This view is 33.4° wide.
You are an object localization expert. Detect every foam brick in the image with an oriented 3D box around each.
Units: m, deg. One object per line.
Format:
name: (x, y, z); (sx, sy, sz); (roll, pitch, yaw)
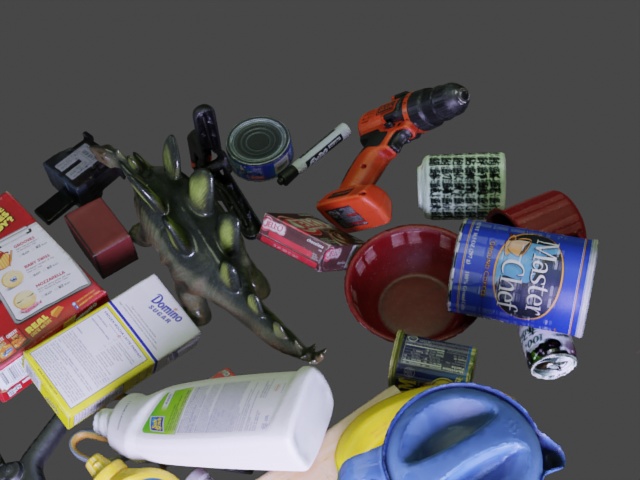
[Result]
foam brick: (-0.266, -0.003, 1.298); (0.051, 0.053, 0.078); (-32, 59, -16)

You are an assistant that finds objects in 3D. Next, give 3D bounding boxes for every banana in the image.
banana: (0.091, 0.178, 1.027); (0.197, 0.037, 0.070); (-25, 69, -10)

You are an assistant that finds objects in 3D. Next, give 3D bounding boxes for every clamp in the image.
clamp: (-0.317, 0.246, 1.136); (0.120, 0.039, 0.171); (-14, 57, 1)
clamp: (-0.129, -0.097, 1.282); (0.036, 0.164, 0.210); (-24, 21, -11)

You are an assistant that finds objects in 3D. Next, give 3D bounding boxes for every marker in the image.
marker: (-0.009, -0.109, 1.365); (0.121, 0.020, 0.020); (-40, 60, -20)

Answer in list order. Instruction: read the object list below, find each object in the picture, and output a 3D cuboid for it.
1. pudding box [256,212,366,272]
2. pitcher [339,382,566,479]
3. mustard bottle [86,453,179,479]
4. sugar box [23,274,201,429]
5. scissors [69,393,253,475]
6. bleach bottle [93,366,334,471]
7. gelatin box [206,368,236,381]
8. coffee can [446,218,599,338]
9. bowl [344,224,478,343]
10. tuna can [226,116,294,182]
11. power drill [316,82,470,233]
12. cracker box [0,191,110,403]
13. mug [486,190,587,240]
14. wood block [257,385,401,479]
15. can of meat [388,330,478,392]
pudding box: (-0.008, 0.002, 1.233); (0.090, 0.113, 0.039); (28, 100, 23)
pitcher: (0.117, 0.241, 0.961); (0.149, 0.243, 0.144); (34, 64, 26)
mustard bottle: (-0.162, 0.283, 1.053); (0.192, 0.058, 0.096); (42, 73, 16)
sugar box: (-0.230, 0.121, 1.184); (0.176, 0.048, 0.093); (-31, 73, -30)
scissors: (-0.169, 0.209, 1.158); (0.202, 0.016, 0.096); (0, 52, 3)
bleach bottle: (-0.118, 0.180, 1.076); (0.251, 0.068, 0.102); (-4, 42, 28)
gelatin box: (-0.111, 0.188, 1.148); (0.089, 0.030, 0.073); (-30, 55, -27)
coffee can: (0.211, 0.038, 1.112); (0.140, 0.103, 0.102); (10, 56, 14)
bowl: (0.109, 0.062, 1.206); (0.162, 0.055, 0.162); (-3, 54, 4)
tuna can: (-0.078, -0.118, 1.371); (0.086, 0.034, 0.086); (-3, 54, 4)
power drill: (0.085, -0.101, 1.275); (0.185, 0.057, 0.187); (-16, 38, 55)
cracker box: (-0.367, 0.064, 1.251); (0.164, 0.072, 0.214); (-38, 58, -21)
mug: (0.254, -0.003, 1.210); (0.081, 0.093, 0.117); (-22, 23, -16)
wood block: (0.020, 0.250, 1.060); (0.206, 0.091, 0.090); (-32, 57, -16)
can of meat: (0.118, 0.145, 1.119); (0.084, 0.102, 0.057); (10, 56, 11)
